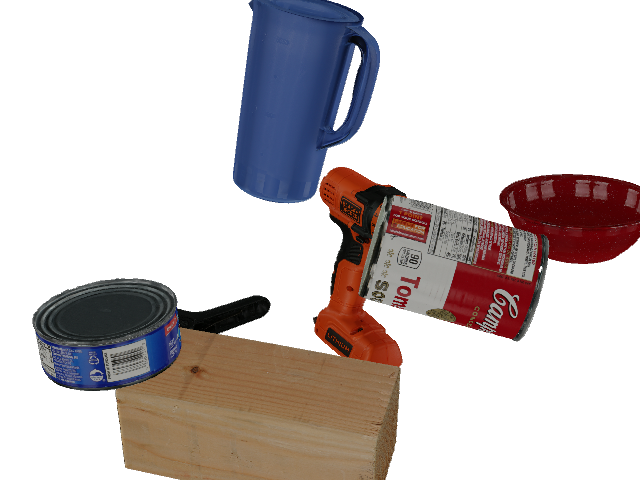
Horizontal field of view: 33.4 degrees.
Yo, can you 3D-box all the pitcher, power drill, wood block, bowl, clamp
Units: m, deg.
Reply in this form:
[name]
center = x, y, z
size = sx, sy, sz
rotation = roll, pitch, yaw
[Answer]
[pitcher]
center = -0.027, -0.170, 1.297
size = 0.144, 0.243, 0.149
rotation = 6, 23, -15
[power drill]
center = 0.058, 0.037, 1.073
size = 0.057, 0.188, 0.185
rotation = -8, 28, -32
[wood block]
center = -0.047, 0.142, 0.853
size = 0.206, 0.090, 0.090
rotation = 9, 35, 13
[bowl]
center = 0.265, -0.019, 1.102
size = 0.162, 0.055, 0.162
rotation = -2, 23, 0
[clamp]
center = -0.127, 0.089, 1.051
size = 0.171, 0.039, 0.120
rotation = 7, 27, 4

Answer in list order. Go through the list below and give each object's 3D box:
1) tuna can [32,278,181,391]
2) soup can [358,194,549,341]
[tuna can]
center = -0.127, 0.056, 0.642
size = 0.086, 0.034, 0.086
rotation = -4, 23, 1
[soup can]
center = 0.081, 0.016, 0.656
size = 0.102, 0.068, 0.068
rotation = 15, 0, 1
